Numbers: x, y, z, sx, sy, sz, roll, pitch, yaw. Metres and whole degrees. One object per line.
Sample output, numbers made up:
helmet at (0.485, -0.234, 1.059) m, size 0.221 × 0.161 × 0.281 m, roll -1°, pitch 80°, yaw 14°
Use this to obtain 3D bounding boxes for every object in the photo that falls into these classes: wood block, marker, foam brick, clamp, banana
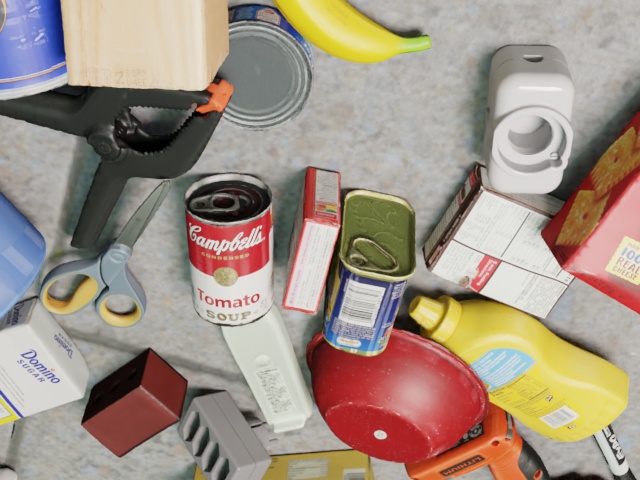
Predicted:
wood block at (-0.108, -0.204, 0.649) m, size 0.090 × 0.090 × 0.206 m, roll 3°, pitch 115°, yaw 4°
marker at (0.262, 0.187, 0.966) m, size 0.020 × 0.020 × 0.121 m, roll -21°, pitch 121°, yaw 17°
foam brick at (-0.163, 0.144, 0.941) m, size 0.078 × 0.053 × 0.051 m, roll -34°, pitch 117°, yaw 23°
clamp at (-0.149, -0.069, 0.783) m, size 0.210 × 0.036 × 0.164 m, roll -9°, pitch 128°, yaw 26°
banana at (-0.008, -0.185, 0.714) m, size 0.069 × 0.037 × 0.197 m, roll -41°, pitch 118°, yaw 3°

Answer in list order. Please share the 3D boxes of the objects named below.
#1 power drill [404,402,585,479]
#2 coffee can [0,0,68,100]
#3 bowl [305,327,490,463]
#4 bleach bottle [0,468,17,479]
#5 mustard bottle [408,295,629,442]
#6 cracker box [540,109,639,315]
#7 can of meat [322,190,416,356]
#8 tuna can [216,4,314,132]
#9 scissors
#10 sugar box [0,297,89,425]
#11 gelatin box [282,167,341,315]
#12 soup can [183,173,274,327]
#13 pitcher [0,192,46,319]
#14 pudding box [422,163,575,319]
power drill at (0.160, 0.238, 0.987) m, size 0.185 × 0.057 × 0.187 m, roll -33°, pitch 119°, yaw 21°
coffee can at (-0.209, -0.176, 0.689) m, size 0.103 × 0.102 × 0.140 m, roll -2°, pitch 124°, yaw 5°
bowl at (0.056, 0.138, 0.887) m, size 0.162 × 0.055 × 0.162 m, roll 15°, pitch 145°, yaw 11°
bleach bottle at (-0.411, 0.199, 0.977) m, size 0.250 × 0.102 × 0.068 m, roll 33°, pitch 114°, yaw -11°
mustard bottle at (0.154, 0.099, 0.884) m, size 0.191 × 0.058 × 0.096 m, roll 30°, pitch 141°, yaw -16°
cracker box at (0.290, -0.035, 0.756) m, size 0.164 × 0.072 × 0.214 m, roll 30°, pitch 110°, yaw -17°
can of meat at (0.035, 0.026, 0.817) m, size 0.057 × 0.102 × 0.084 m, roll 12°, pitch 127°, yaw -4°
tuna can at (-0.046, -0.122, 0.758) m, size 0.086 × 0.033 × 0.086 m, roll 2°, pitch 125°, yaw 2°
scissors at (-0.148, 0.020, 0.850) m, size 0.096 × 0.016 × 0.202 m, roll 33°, pitch 133°, yaw -32°
sugar box at (-0.301, 0.120, 0.937) m, size 0.176 × 0.048 × 0.093 m, roll -20°, pitch 122°, yaw 12°
gelatin box at (-0.005, 0.001, 0.818) m, size 0.030 × 0.073 × 0.089 m, roll 10°, pitch 125°, yaw -5°
soup can at (-0.070, 0.008, 0.831) m, size 0.068 × 0.068 × 0.102 m, roll 2°, pitch 126°, yaw 2°
pitcher at (-0.328, -0.030, 0.780) m, size 0.149 × 0.145 × 0.242 m, roll -26°, pitch 123°, yaw 26°
pudding box at (0.150, 0.003, 0.832) m, size 0.113 × 0.039 × 0.090 m, roll 21°, pitch 121°, yaw -15°
